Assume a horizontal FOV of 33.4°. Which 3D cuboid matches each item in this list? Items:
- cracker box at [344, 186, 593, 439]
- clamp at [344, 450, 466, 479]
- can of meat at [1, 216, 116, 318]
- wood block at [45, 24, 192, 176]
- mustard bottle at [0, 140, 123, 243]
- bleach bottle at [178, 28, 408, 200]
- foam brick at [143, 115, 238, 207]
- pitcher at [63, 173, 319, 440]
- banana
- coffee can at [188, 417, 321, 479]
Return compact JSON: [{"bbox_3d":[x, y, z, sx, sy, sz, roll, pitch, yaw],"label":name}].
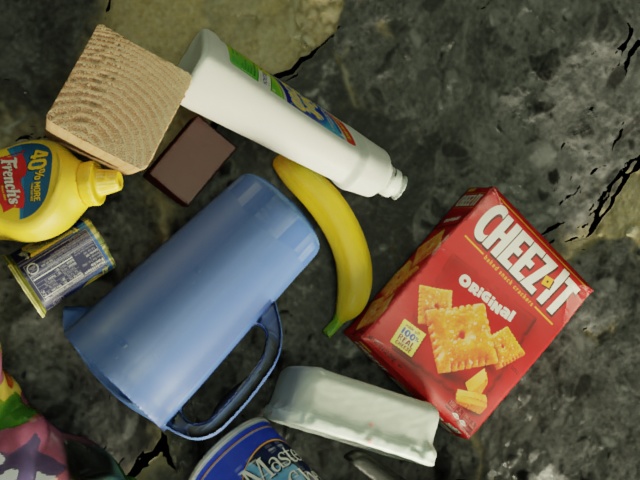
[{"bbox_3d":[0.157,0.075,1.118,0.164,0.072,0.213,44,80,-12],"label":"cracker box"},{"bbox_3d":[0.108,0.301,1.086,0.209,0.036,0.164,9,96,-20],"label":"clamp"},{"bbox_3d":[-0.243,0.021,0.997,0.084,0.102,0.057,-34,107,-14],"label":"can of meat"},{"bbox_3d":[-0.185,-0.117,0.953,0.090,0.206,0.091,28,84,-14],"label":"wood block"},{"bbox_3d":[-0.272,-0.043,0.968,0.192,0.058,0.096,-6,60,9],"label":"mustard bottle"},{"bbox_3d":[-0.023,-0.113,1.062,0.250,0.102,0.068,28,109,-20],"label":"bleach bottle"},{"bbox_3d":[-0.128,-0.077,1.049,0.051,0.053,0.078,41,82,-13],"label":"foam brick"},{"bbox_3d":[-0.109,0.061,1.020,0.242,0.145,0.149,-46,127,-12],"label":"pitcher"},{"bbox_3d":[0.011,-0.001,1.096,0.069,0.037,0.198,-18,95,-10],"label":"banana"},{"bbox_3d":[-0.045,0.255,1.024,0.102,0.103,0.140,-42,68,-10],"label":"coffee can"}]
